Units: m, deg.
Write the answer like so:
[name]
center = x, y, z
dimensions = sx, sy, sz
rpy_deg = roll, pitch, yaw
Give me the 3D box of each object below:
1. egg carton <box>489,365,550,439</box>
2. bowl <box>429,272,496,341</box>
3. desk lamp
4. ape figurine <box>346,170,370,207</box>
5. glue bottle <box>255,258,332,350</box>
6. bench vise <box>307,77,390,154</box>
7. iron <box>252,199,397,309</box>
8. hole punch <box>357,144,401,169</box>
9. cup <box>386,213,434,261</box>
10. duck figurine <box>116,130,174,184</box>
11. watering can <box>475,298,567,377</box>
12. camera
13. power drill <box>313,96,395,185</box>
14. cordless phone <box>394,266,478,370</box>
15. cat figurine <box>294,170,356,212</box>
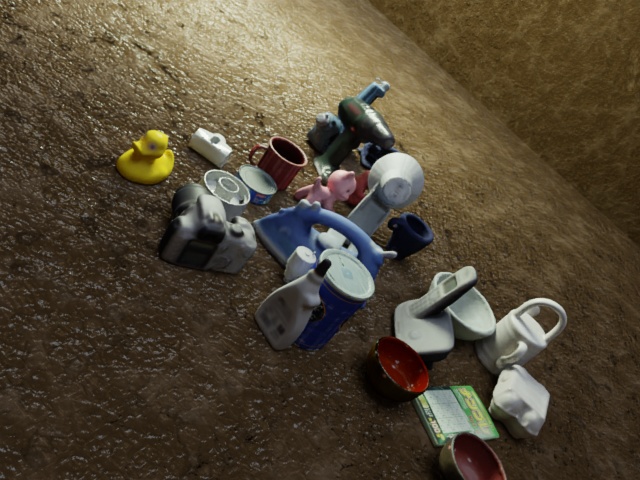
[egg carton]
center = 0.388, 0.313, 1.119
dimensions = 0.107, 0.069, 0.151
rpy_deg = 43, 31, 7
[bowl]
center = 0.286, 0.153, 1.214
dimensions = 0.168, 0.074, 0.167
rpy_deg = 27, 33, -19
[desk lamp]
center = 0.123, -0.070, 1.196
dimensions = 0.118, 0.213, 0.203
rpy_deg = 37, 31, -4
[ape figurine]
center = 0.100, -0.125, 1.360
dimensions = 0.076, 0.092, 0.078
rpy_deg = 32, 32, -12
[glue bottle]
center = -0.032, 0.089, 0.864
dimensions = 0.037, 0.173, 0.078
rpy_deg = -4, 51, -49
[bench vise]
center = 0.085, -0.313, 1.464
dimensions = 0.121, 0.219, 0.208
rpy_deg = 43, 31, 7
[iron]
center = 0.010, 0.004, 1.050
dimensions = 0.258, 0.141, 0.119
rpy_deg = 37, 31, -4
[hole punch]
center = 0.170, -0.242, 1.587
dimensions = 0.109, 0.091, 0.101
rpy_deg = 26, 33, -20
[cup]
center = 0.183, -0.003, 1.287
dimensions = 0.118, 0.095, 0.091
rpy_deg = 18, 37, -31
[duck figurine]
center = -0.290, -0.150, 0.987
dimensions = 0.077, 0.086, 0.105
rpy_deg = 49, 32, 16
[watering can]
center = 0.424, 0.189, 1.196
dimensions = 0.101, 0.194, 0.173
rpy_deg = 29, 32, -16
[camera]
center = -0.181, -0.030, 0.932
dimensions = 0.144, 0.100, 0.136
rpy_deg = 14, 39, -35
[power drill]
center = 0.076, -0.226, 1.354
dimensions = 0.076, 0.208, 0.229
rpy_deg = 15, 39, -34
[cordless phone]
center = 0.223, 0.137, 1.060
dimensions = 0.094, 0.185, 0.147
rpy_deg = 28, 33, -18
[cat figurine]
center = 0.025, -0.113, 1.241
dimensions = 0.128, 0.117, 0.067
rpy_deg = 1, 47, -46
